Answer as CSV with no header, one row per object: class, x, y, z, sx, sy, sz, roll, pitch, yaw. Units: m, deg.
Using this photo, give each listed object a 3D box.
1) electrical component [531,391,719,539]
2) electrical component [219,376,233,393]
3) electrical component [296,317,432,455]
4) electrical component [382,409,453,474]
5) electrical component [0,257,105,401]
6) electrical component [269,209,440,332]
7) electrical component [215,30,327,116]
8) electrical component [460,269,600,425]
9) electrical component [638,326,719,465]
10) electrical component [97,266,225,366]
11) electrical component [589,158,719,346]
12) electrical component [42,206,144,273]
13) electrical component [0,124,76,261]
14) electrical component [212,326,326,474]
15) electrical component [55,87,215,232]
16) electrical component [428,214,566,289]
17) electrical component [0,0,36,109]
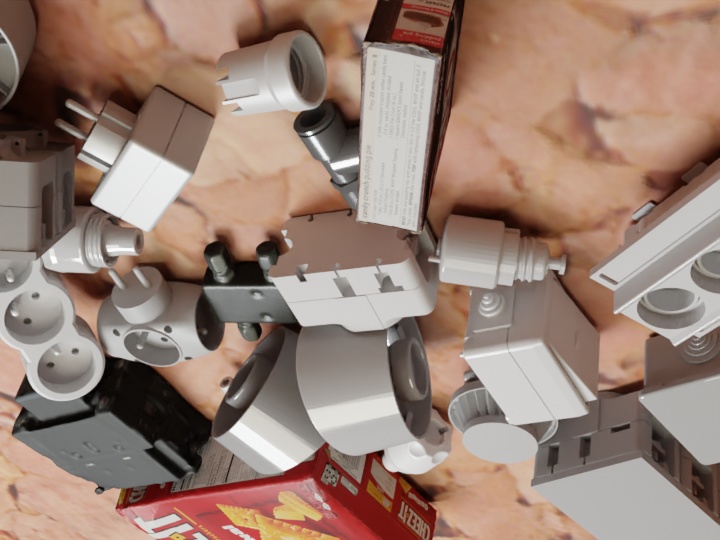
electrical component,0.204,0.153,0.769,0.089,0.061,0.150,-25,127,37
electrical component,-0.085,0.103,0.813,0.035,0.035,0.061,-12,132,28
electrical component,0.008,0.068,0.696,0.064,0.099,0.099,-11,135,18
electrical component,0.039,0.133,0.806,0.043,0.043,0.062,26,140,-15
electrical component,-0.227,0.018,0.732,0.052,0.074,0.138,-30,120,-12
electrical component,0.000,0.000,0.653,0.089,0.050,0.055,-7,137,23
electrical component,-0.046,-0.100,0.556,0.046,0.040,0.040,-5,138,29
electrical component,0.106,0.043,0.665,0.061,0.061,0.096,-13,134,28
electrical component,0.235,0.072,0.674,0.100,0.048,0.100,-22,129,36
electrical component,-0.142,0.025,0.727,0.077,0.044,0.079,-4,138,21
electrical component,0.191,-0.020,0.564,0.079,0.063,0.121,27,139,-16
electrical component,-0.169,-0.019,0.683,0.062,0.043,0.043,2,140,11
electrical component,-0.262,-0.050,0.596,0.186,0.105,0.060,3,102,-4
electrical component,-0.055,0.089,0.740,0.064,0.099,0.099,34,137,-15
electrical component,-0.134,-0.071,0.608,0.077,0.047,0.066,28,138,-18
electrical component,0.080,-0.009,0.628,0.078,0.040,0.040,8,141,6
electrical component,-0.222,-0.122,0.557,0.099,0.064,0.099,8,138,7
